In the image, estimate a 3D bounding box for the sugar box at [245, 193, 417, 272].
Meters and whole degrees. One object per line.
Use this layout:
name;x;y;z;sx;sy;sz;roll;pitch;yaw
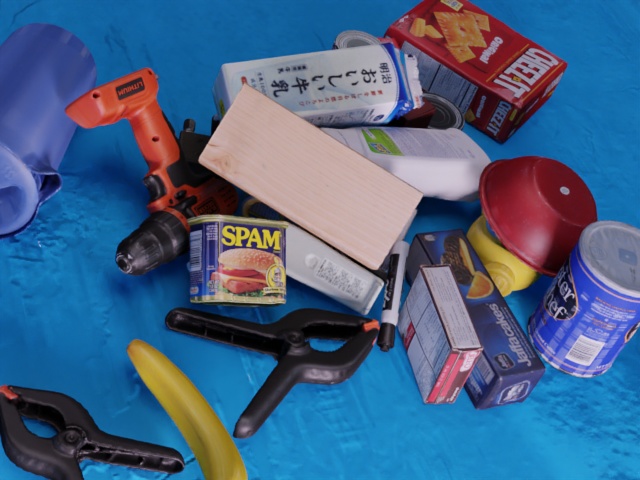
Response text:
sugar box;0.011;-0.033;1.191;0.176;0.048;0.093;29;44;4

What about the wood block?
wood block;-0.011;-0.062;1.078;0.206;0.091;0.090;31;-1;-3

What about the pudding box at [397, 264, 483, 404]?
pudding box;0.118;0.094;1.070;0.039;0.090;0.113;-1;47;-20

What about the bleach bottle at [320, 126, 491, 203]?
bleach bottle;0.074;-0.095;1.215;0.250;0.068;0.103;4;31;-34

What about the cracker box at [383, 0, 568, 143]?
cracker box;0.207;-0.245;1.455;0.214;0.072;0.164;35;45;14

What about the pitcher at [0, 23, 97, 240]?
pitcher;-0.326;-0.124;1.103;0.149;0.145;0.242;39;35;-20

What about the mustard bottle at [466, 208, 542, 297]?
mustard bottle;0.217;0.003;1.220;0.096;0.058;0.191;33;43;-3

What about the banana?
banana;-0.110;0.164;0.938;0.037;0.069;0.198;-40;51;2

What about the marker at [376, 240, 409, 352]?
marker;0.076;0.059;1.111;0.020;0.020;0.121;14;67;-7

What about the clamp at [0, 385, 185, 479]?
clamp;-0.202;0.176;0.908;0.171;0.039;0.120;41;38;19

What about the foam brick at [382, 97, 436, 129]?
foam brick;0.096;-0.141;1.305;0.052;0.078;0.051;-23;60;-37

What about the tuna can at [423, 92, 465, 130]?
tuna can;0.141;-0.151;1.364;0.086;0.034;0.086;11;44;-11

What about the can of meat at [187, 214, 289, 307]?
can of meat;-0.081;0.022;1.057;0.101;0.058;0.084;5;81;-36

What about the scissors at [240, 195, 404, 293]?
scissors;-0.007;0.001;1.141;0.202;0.096;0.016;53;15;-3

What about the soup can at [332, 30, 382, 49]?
soup can;0.037;-0.200;1.324;0.068;0.102;0.068;10;44;-10

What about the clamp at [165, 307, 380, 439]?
clamp;-0.038;0.103;1.041;0.209;0.036;0.165;-15;47;-36

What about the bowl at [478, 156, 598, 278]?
bowl;0.258;-0.039;1.198;0.162;0.055;0.162;20;48;-24

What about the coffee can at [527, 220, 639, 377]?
coffee can;0.294;0.063;1.130;0.102;0.140;0.103;11;44;-11

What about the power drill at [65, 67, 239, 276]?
power drill;-0.179;-0.071;1.086;0.187;0.057;0.184;61;36;-8

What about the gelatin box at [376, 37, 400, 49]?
gelatin box;0.082;-0.199;1.349;0.030;0.089;0.073;-2;48;-19
